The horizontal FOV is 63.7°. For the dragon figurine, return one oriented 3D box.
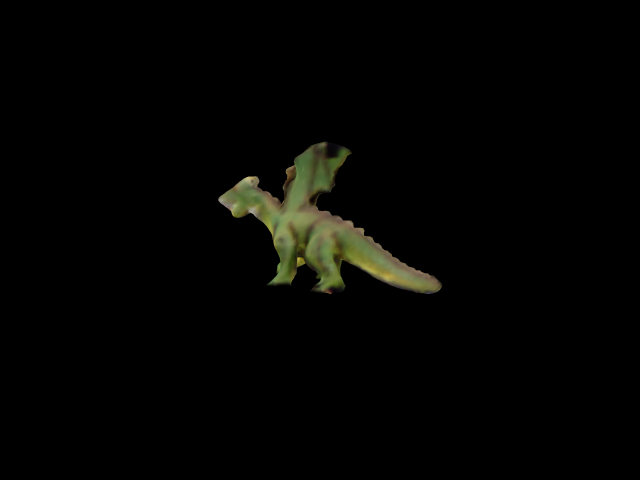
[{"bbox_3d":[0.003,-0.043,0.850,0.410,0.243,0.122,1,1,28],"label":"dragon figurine"}]
